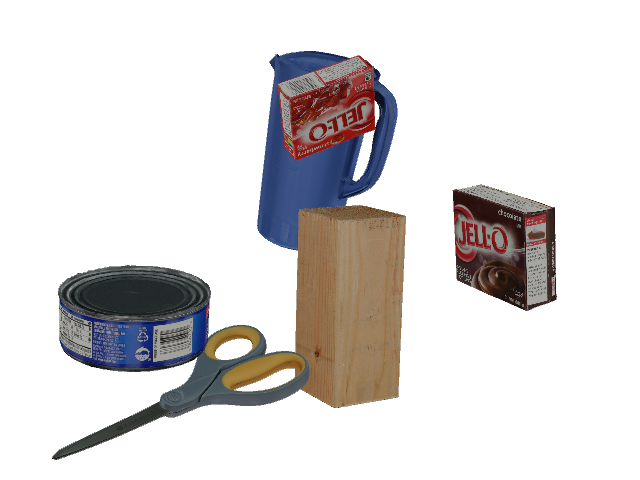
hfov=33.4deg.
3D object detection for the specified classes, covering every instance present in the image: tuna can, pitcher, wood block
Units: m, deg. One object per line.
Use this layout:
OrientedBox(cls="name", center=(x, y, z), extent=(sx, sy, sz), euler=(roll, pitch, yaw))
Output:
OrientedBox(cls="tuna can", center=(-0.106, 0.043, 0.609), extent=(0.086, 0.034, 0.086), euler=(4, 17, -1))
OrientedBox(cls="pitcher", center=(-0.002, -0.111, 1.356), extent=(0.144, 0.243, 0.149), euler=(5, 22, -15))
OrientedBox(cls="wood block", center=(0.031, 0.070, 1.191), extent=(0.090, 0.206, 0.091), euler=(-5, 12, -32))

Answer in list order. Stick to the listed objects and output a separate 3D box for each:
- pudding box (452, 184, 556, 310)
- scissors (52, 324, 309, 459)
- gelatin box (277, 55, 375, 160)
OrientedBox(cls="pudding box", center=(0.165, 0.004, 0.963), extent=(0.039, 0.090, 0.114), euler=(-14, 19, -26))
OrientedBox(cls="scissors", center=(-0.108, 0.108, 0.801), extent=(0.201, 0.016, 0.096), euler=(-11, 34, -19))
OrientedBox(cls="gelatin box", center=(0.007, -0.123, 0.988), extent=(0.089, 0.073, 0.030), euler=(-22, 47, -17))
